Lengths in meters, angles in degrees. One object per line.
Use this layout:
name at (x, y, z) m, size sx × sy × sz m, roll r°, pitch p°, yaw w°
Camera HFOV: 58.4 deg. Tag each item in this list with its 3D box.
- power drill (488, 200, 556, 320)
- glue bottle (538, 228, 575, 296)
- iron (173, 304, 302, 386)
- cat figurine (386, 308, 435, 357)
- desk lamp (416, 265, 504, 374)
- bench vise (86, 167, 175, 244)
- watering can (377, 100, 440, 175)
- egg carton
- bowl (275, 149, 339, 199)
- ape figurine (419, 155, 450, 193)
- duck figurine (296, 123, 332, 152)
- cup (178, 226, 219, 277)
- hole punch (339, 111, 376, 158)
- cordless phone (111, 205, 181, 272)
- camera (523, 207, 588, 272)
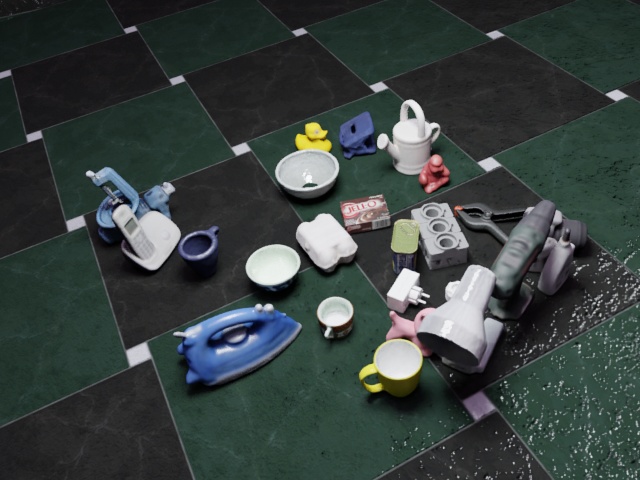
power drill at (0.399, 0.055, 1.153) m, size 0.075 × 0.209 × 0.230 m, roll 25°, pitch 55°, yaw 28°
glue bottle at (0.495, 0.037, 1.181) m, size 0.078 × 0.173 × 0.037 m, roll -38°, pitch 53°, yaw -25°
iron at (-0.164, 0.185, 1.153) m, size 0.258 × 0.142 × 0.118 m, roll -22°, pitch 48°, yaw -12°
cat figurine at (0.197, 0.169, 1.135) m, size 0.127 × 0.118 × 0.067 m, roll 12°, pitch 50°, yaw 18°
desk lamp at (0.269, 0.160, 1.068) m, size 0.117 × 0.214 × 0.203 m, roll 21°, pitch 53°, yaw 25°
bench vise at (-0.477, -0.112, 1.420) m, size 0.121 × 0.220 × 0.208 m, roll 31°, pitch 58°, yaw 31°
watering can at (0.235, -0.269, 1.490) m, size 0.100 × 0.194 × 0.173 m, roll 32°, pitch 58°, yaw 32°
egg carton at (0.012, 0.005, 1.348) m, size 0.107 × 0.069 × 0.150 m, roll -27°, pitch 49°, yaw -17°
bowl at (-0.029, -0.161, 1.507) m, size 0.167 × 0.075 × 0.167 m, roll -4°, pitch 47°, yaw 4°
ape figurine at (0.293, -0.177, 1.466) m, size 0.077 × 0.092 × 0.076 m, roll 2°, pitch 47°, yaw 10°
duck figurine at (-0.021, -0.293, 1.622) m, size 0.104 × 0.086 × 0.077 m, roll 11°, pitch 49°, yaw 17°
cup at (-0.269, 0.031, 1.344) m, size 0.091 × 0.095 × 0.118 m, roll 19°, pitch 52°, yaw 24°
hole punch at (0.103, -0.296, 1.605) m, size 0.101 × 0.091 × 0.108 m, roll -8°, pitch 46°, yaw 0°
cordless phone at (-0.417, -0.030, 1.358) m, size 0.094 × 0.185 × 0.148 m, roll 10°, pitch 49°, yaw 17°
camera at (0.519, -0.009, 1.271) m, size 0.136 × 0.101 × 0.143 m, roll 6°, pitch 48°, yaw 13°
